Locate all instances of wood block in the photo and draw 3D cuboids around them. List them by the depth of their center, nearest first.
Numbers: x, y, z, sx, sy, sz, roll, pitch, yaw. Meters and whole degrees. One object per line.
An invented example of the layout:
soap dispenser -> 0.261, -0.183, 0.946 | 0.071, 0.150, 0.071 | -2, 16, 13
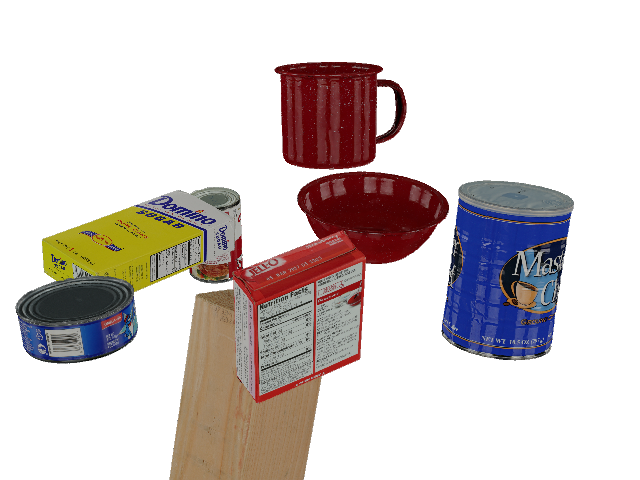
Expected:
wood block -> -0.066, 0.154, 0.954 | 0.090, 0.206, 0.090 | 20, 17, 38

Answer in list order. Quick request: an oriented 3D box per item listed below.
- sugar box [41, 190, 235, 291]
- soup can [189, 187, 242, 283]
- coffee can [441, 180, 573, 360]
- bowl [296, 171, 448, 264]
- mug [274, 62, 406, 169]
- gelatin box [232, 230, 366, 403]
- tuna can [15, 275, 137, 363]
sugar box -> -0.180, 0.003, 1.077 | 0.093, 0.048, 0.175 | 27, 39, 35
soup can -> -0.132, -0.007, 1.325 | 0.068, 0.102, 0.068 | 0, 26, 0
coffee can -> 0.169, 0.025, 0.976 | 0.103, 0.140, 0.103 | 5, 16, -2
bowl -> 0.054, -0.019, 1.143 | 0.162, 0.055, 0.162 | 3, 26, -1
mug -> 0.019, -0.109, 0.923 | 0.117, 0.081, 0.093 | -6, 16, -19
gelatin box -> -0.013, 0.044, 0.619 | 0.073, 0.089, 0.030 | -21, 46, -23
tuna can -> -0.178, 0.058, 0.787 | 0.086, 0.034, 0.086 | -4, 20, 1
